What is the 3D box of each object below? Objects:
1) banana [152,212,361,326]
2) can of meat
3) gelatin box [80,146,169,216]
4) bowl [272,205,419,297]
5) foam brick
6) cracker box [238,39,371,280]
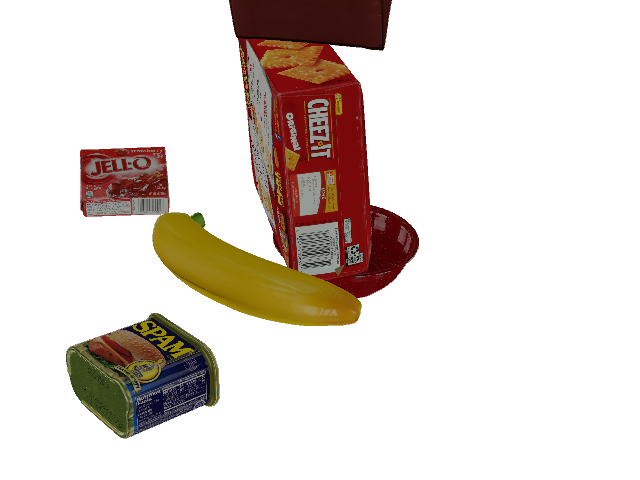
[{"bbox_3d":[-0.058,0.014,0.702,0.069,0.037,0.198,-19,31,-33],"label":"banana"},{"bbox_3d":[-0.145,0.108,0.863,0.083,0.057,0.102,-19,31,-36],"label":"can of meat"},{"bbox_3d":[-0.202,-0.061,1.099,0.089,0.073,0.030,-2,-40,-11],"label":"gelatin box"},{"bbox_3d":[0.027,0.018,1.189,0.162,0.055,0.162,1,31,-1],"label":"bowl"},{"bbox_3d":[-0.003,-0.133,0.529,0.078,0.053,0.051,6,-26,8],"label":"foam brick"},{"bbox_3d":[-0.016,-0.087,0.898,0.072,0.164,0.214,-9,28,-8],"label":"cracker box"}]
